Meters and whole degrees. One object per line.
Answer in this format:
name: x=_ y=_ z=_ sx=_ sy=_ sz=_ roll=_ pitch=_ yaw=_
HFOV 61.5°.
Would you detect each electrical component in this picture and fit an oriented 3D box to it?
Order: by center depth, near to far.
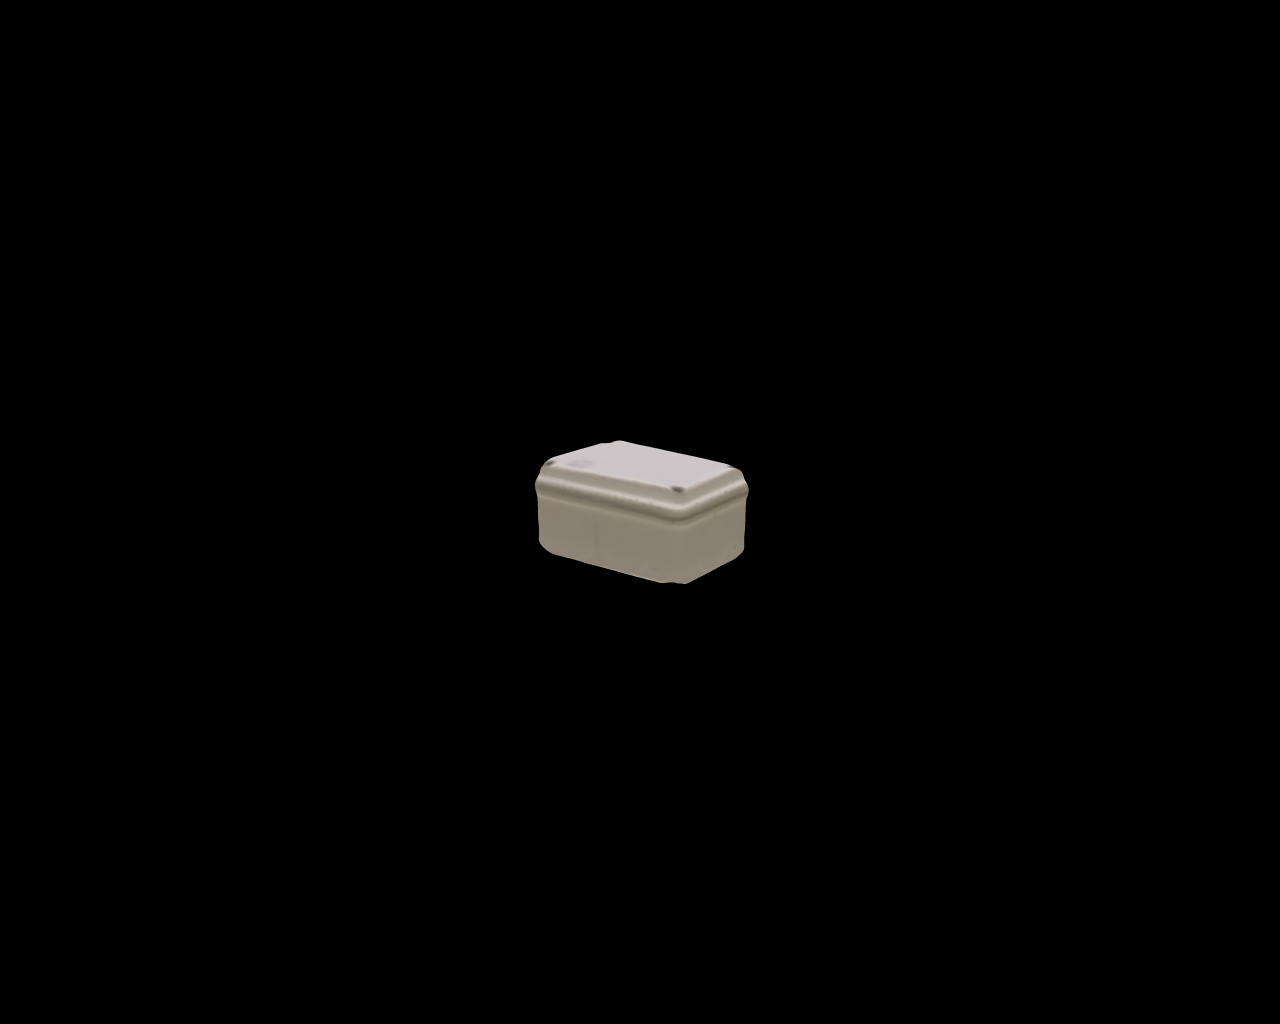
electrical component: x=0.001 y=-0.003 z=0.650 sx=0.113 sy=0.057 sz=0.078 roll=14 pitch=22 yaw=36
